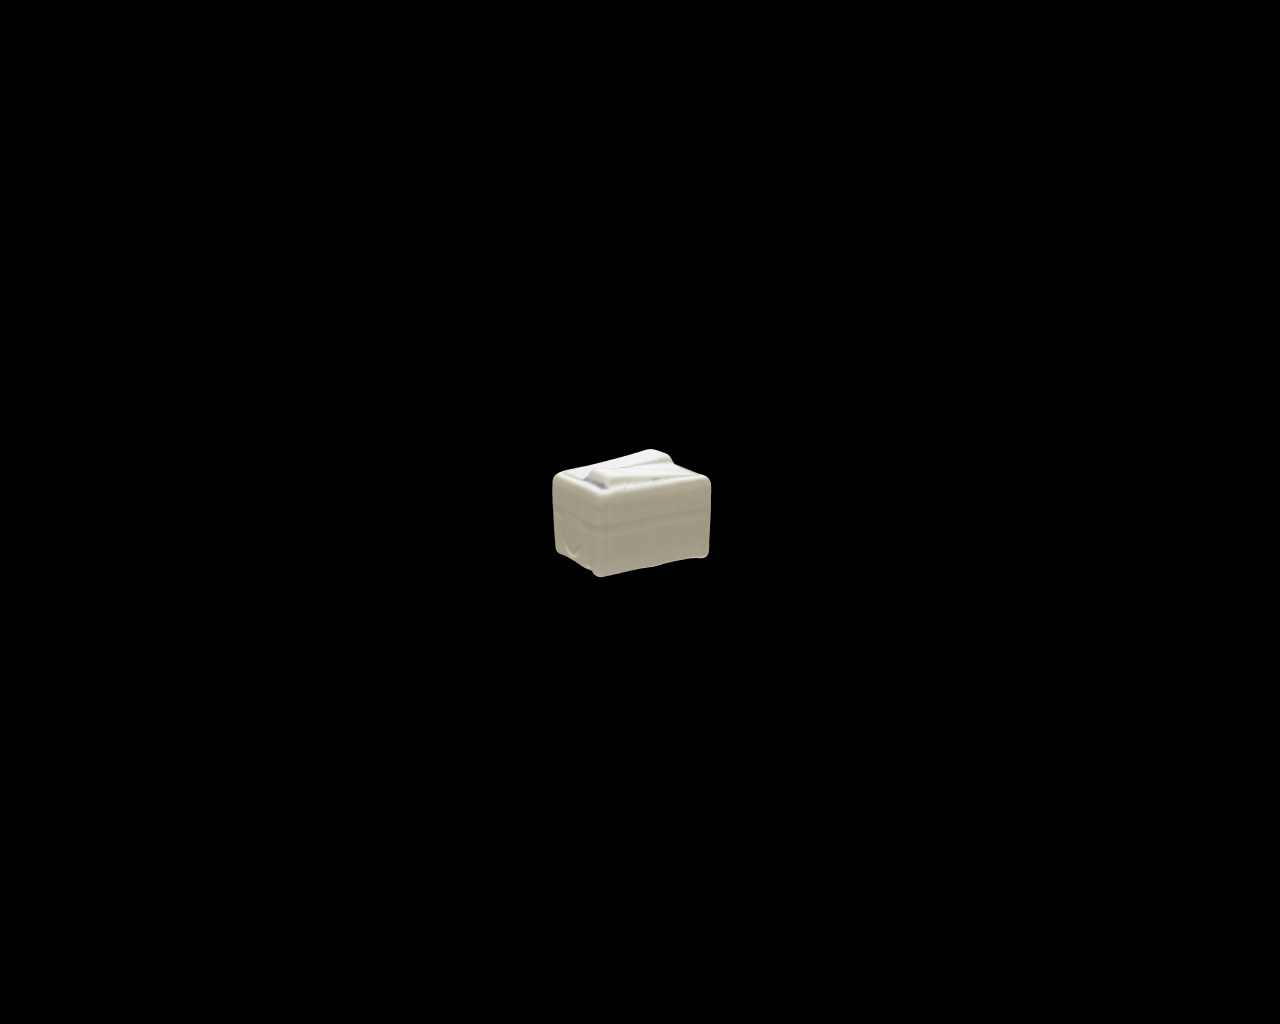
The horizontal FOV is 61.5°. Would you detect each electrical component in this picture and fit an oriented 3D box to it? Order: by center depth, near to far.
[{"bbox_3d":[0.001,-0.003,0.650,0.096,0.061,0.062,-9,19,-29],"label":"electrical component"}]
